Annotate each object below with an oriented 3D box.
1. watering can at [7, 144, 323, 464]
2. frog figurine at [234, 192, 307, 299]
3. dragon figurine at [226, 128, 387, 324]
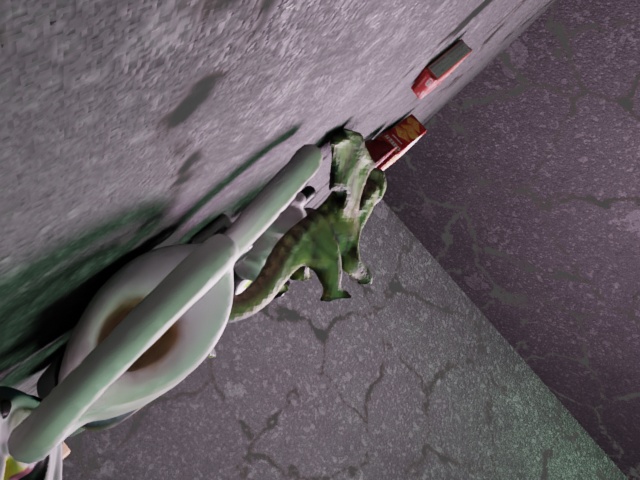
[{"bbox_3d":[-0.127,0.052,0.474,0.354,0.104,0.220,-50,7,-39],"label":"watering can"},{"bbox_3d":[-0.081,-0.009,0.823,0.123,0.156,0.139,25,44,29],"label":"frog figurine"},{"bbox_3d":[0.002,-0.036,0.715,0.122,0.240,0.412,15,13,24],"label":"dragon figurine"}]
